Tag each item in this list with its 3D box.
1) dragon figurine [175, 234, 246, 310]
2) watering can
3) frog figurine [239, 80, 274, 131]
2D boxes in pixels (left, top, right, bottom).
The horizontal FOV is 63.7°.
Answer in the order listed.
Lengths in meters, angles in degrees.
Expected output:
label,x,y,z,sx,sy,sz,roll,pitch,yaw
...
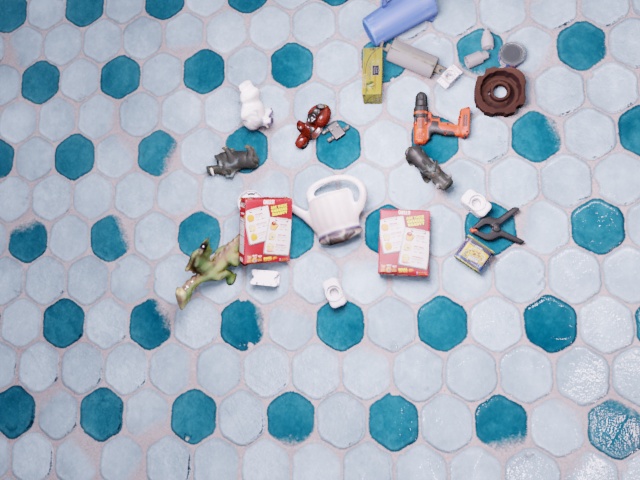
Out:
label,x,y,z,sx,sy,sz,roll,pitch,yaw
dragon figurine,-0.335,0.052,1.690,0.123,0.241,0.410,35,90,15
watering can,0.005,-0.087,1.735,0.346,0.104,0.226,-18,81,19
frog figurine,-0.242,-0.464,1.788,0.122,0.157,0.141,-17,43,35
